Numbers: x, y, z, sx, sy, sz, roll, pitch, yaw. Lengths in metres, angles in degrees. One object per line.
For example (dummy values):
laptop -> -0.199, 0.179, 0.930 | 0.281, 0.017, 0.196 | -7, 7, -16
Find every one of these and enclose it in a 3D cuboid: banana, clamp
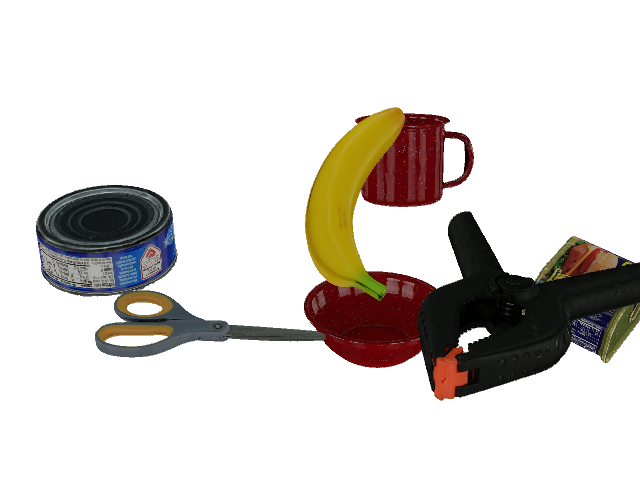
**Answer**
banana -> 0.025, -0.034, 0.854 | 0.069, 0.197, 0.037 | 11, -36, -2
clamp -> 0.116, 0.037, 0.689 | 0.165, 0.036, 0.209 | 18, 32, 34

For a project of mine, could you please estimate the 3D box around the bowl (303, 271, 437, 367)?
bowl -> 0.062, 0.095, 1.192 | 0.162, 0.055, 0.162 | 0, 27, 0

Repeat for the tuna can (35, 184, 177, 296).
tuna can -> -0.134, -0.002, 0.670 | 0.086, 0.034, 0.086 | -1, 30, 0

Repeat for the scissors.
scissors -> -0.104, 0.071, 0.971 | 0.201, 0.016, 0.096 | -5, 34, -12

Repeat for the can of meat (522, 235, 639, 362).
can of meat -> 0.242, 0.049, 0.957 | 0.084, 0.057, 0.101 | 27, 46, 27

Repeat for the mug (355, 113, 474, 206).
mug -> 0.093, -0.080, 1.059 | 0.117, 0.081, 0.093 | 1, 14, 7
